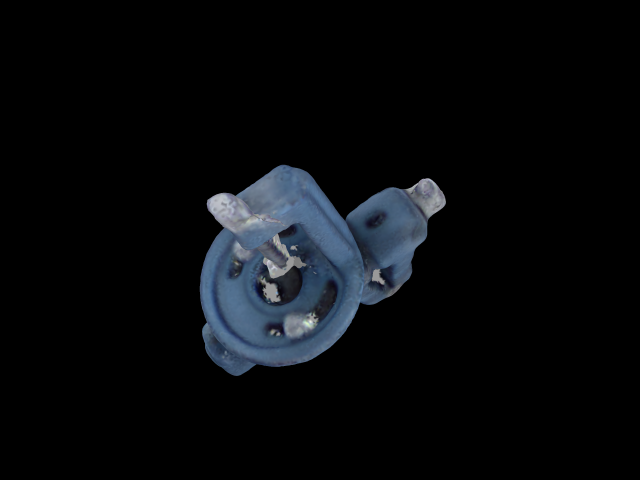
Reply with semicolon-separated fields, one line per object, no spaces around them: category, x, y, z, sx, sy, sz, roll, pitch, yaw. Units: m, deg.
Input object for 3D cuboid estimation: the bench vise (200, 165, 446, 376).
bench vise;-0.005;-0.005;0.404;0.121;0.220;0.208;36;69;17
